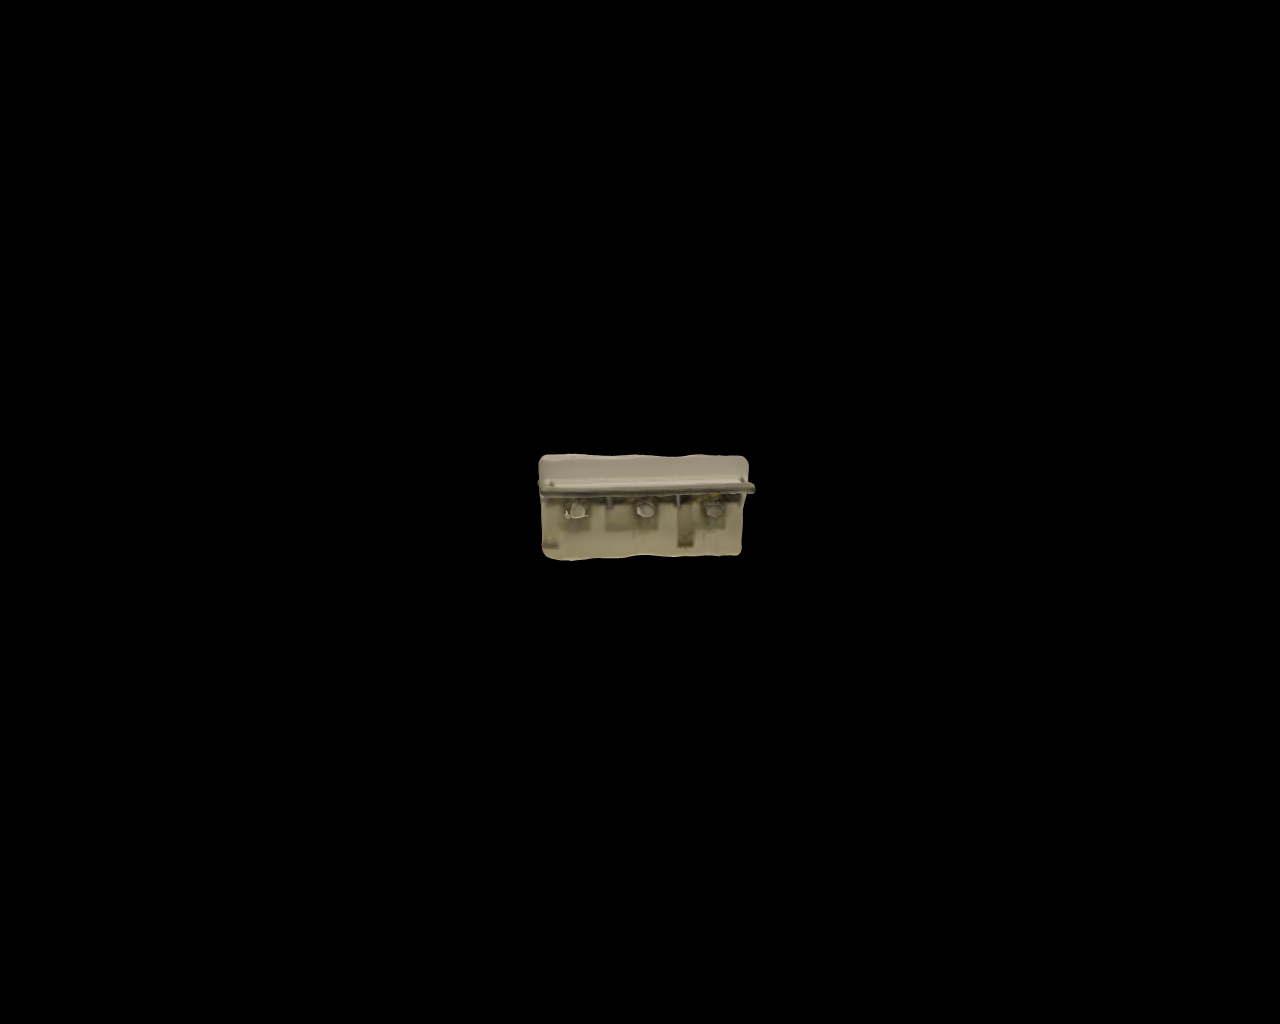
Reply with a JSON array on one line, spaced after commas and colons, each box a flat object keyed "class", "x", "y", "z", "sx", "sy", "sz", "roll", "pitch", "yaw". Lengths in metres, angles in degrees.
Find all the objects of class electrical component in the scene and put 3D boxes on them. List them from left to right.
[{"class": "electrical component", "x": 0.001, "y": -0.003, "z": 0.650, "sx": 0.121, "sy": 0.063, "sz": 0.079, "roll": 0, "pitch": 4, "yaw": -7}]
